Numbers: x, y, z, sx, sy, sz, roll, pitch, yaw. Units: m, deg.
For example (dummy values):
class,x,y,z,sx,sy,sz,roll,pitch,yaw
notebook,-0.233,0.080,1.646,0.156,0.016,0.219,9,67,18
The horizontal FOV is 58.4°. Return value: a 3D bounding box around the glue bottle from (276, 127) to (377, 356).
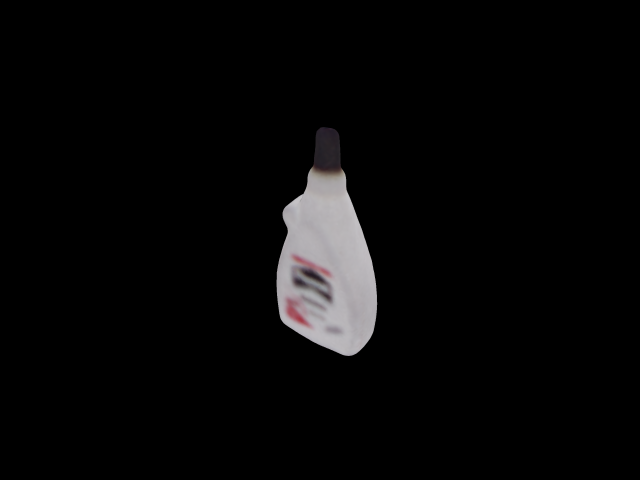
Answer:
class,x,y,z,sx,sy,sz,roll,pitch,yaw
glue bottle,0.004,0.001,0.400,0.078,0.173,0.037,20,41,25
